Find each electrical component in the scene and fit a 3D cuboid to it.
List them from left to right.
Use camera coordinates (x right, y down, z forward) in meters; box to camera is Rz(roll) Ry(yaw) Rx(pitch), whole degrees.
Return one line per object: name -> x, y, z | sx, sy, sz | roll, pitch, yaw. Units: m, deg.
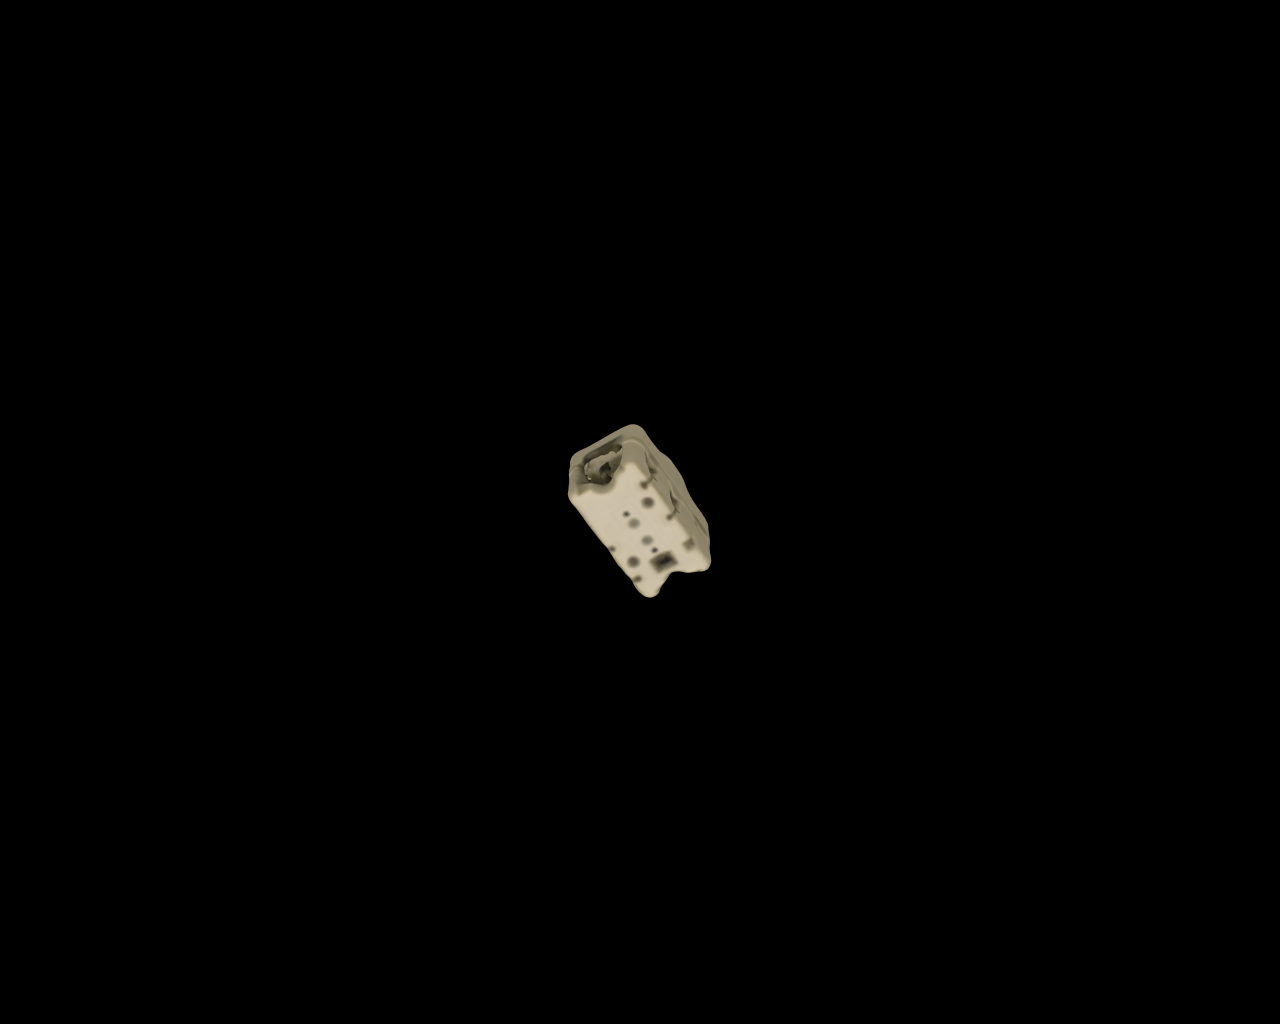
electrical component -> 0.001, -0.003, 0.650 | 0.050, 0.089, 0.056 | -28, 28, 16
